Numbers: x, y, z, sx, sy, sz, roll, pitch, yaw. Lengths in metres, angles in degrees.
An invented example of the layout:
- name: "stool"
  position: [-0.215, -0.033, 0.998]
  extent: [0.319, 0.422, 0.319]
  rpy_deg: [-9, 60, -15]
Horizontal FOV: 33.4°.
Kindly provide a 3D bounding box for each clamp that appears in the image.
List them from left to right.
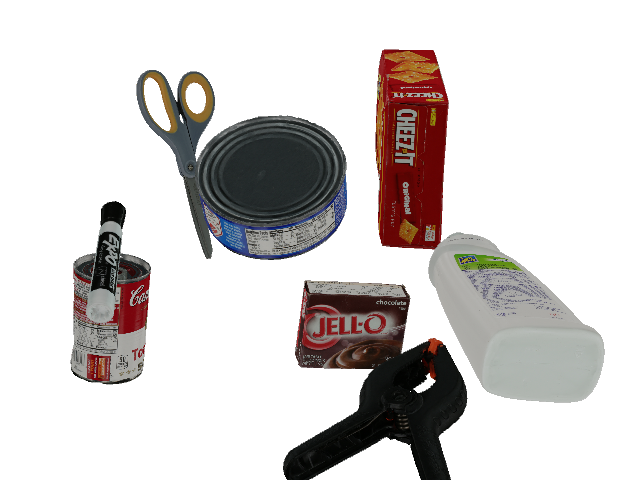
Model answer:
- name: "clamp"
  position: [0.065, 0.131, 0.762]
  extent: [0.120, 0.039, 0.171]
  rpy_deg: [18, 40, 28]

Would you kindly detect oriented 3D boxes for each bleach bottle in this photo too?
- name: "bleach bottle"
  position: [0.159, 0.052, 0.948]
  extent: [0.102, 0.068, 0.251]
  rpy_deg: [5, 21, -9]

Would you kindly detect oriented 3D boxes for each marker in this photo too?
- name: "marker"
  position: [-0.153, 0.012, 0.765]
  extent: [0.020, 0.020, 0.121]
  rpy_deg: [0, 39, -5]

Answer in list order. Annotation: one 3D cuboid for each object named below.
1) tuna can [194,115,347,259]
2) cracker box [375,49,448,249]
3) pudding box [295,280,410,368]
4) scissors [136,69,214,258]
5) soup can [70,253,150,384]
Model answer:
- name: "tuna can"
  position: [-0.027, -0.031, 0.611]
  extent: [0.086, 0.086, 0.034]
  rpy_deg: [0, -40, 5]
- name: "cracker box"
  position: [0.098, -0.108, 1.188]
  extent: [0.072, 0.164, 0.213]
  rpy_deg: [1, 24, 2]
- name: "pudding box"
  position: [0.034, 0.091, 1.143]
  extent: [0.113, 0.090, 0.039]
  rpy_deg: [1, 26, -11]
- name: "scissors"
  position: [-0.127, -0.091, 1.123]
  extent: [0.096, 0.202, 0.016]
  rpy_deg: [-33, 14, -33]
- name: "soup can"
  position: [-0.190, 0.070, 0.961]
  extent: [0.068, 0.102, 0.068]
  rpy_deg: [6, 19, -2]
